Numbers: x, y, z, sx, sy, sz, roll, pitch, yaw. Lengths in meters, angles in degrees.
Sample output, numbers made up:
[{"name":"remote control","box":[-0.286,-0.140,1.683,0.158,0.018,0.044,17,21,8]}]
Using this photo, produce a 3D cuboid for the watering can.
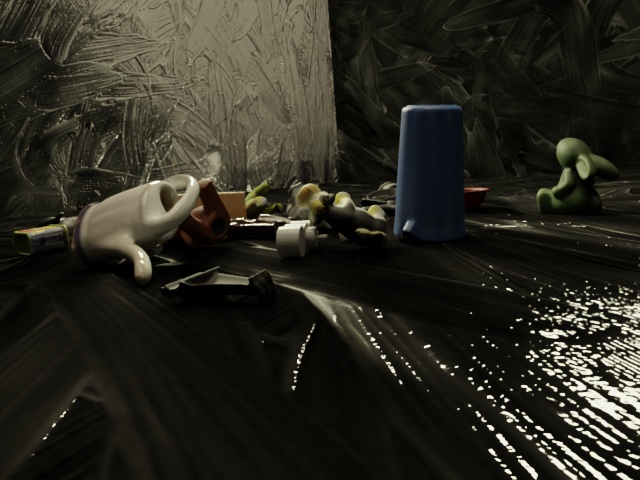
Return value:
[{"name":"watering can","box":[-0.323,-0.015,0.876,0.223,0.102,0.355,-19,29,13]}]

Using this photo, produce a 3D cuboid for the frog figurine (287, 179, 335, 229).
[{"name":"frog figurine","box":[0.004,-0.061,1.205,0.161,0.122,0.137,41,13,23]}]

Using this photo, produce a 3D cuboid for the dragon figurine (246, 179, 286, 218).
[{"name":"dragon figurine","box":[-0.240,-0.092,1.563,0.242,0.122,0.412,-21,5,6]}]
